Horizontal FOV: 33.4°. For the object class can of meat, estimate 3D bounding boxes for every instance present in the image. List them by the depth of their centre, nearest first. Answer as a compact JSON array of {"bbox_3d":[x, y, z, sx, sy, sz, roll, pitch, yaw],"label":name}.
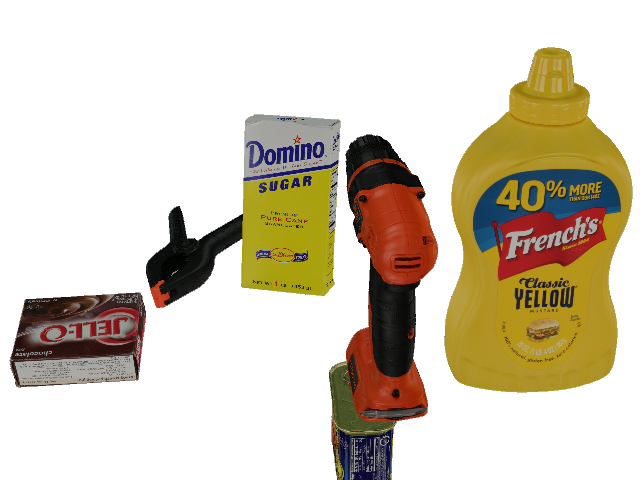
[{"bbox_3d":[0.038,0.178,1.008,0.057,0.084,0.102,-3,32,-3],"label":"can of meat"}]

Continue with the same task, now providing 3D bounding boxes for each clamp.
[{"bbox_3d":[-0.142,0.013,1.241,0.120,0.039,0.171,-7,38,20],"label":"clamp"}]

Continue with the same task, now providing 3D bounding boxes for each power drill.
[{"bbox_3d":[0.047,0.029,0.820,0.057,0.188,0.184,-4,29,-3],"label":"power drill"}]

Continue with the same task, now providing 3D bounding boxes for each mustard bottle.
[{"bbox_3d":[0.120,-0.010,0.586,0.096,0.192,0.058,-1,25,-1],"label":"mustard bottle"}]

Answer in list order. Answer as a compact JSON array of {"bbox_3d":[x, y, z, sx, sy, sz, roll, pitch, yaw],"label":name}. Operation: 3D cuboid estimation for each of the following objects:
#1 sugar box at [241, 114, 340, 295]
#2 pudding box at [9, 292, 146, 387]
[{"bbox_3d":[-0.031,-0.036,1.084,0.093,0.176,0.048,5,16,13],"label":"sugar box"},{"bbox_3d":[-0.220,0.091,0.981,0.113,0.039,0.090,-5,33,-2],"label":"pudding box"}]
